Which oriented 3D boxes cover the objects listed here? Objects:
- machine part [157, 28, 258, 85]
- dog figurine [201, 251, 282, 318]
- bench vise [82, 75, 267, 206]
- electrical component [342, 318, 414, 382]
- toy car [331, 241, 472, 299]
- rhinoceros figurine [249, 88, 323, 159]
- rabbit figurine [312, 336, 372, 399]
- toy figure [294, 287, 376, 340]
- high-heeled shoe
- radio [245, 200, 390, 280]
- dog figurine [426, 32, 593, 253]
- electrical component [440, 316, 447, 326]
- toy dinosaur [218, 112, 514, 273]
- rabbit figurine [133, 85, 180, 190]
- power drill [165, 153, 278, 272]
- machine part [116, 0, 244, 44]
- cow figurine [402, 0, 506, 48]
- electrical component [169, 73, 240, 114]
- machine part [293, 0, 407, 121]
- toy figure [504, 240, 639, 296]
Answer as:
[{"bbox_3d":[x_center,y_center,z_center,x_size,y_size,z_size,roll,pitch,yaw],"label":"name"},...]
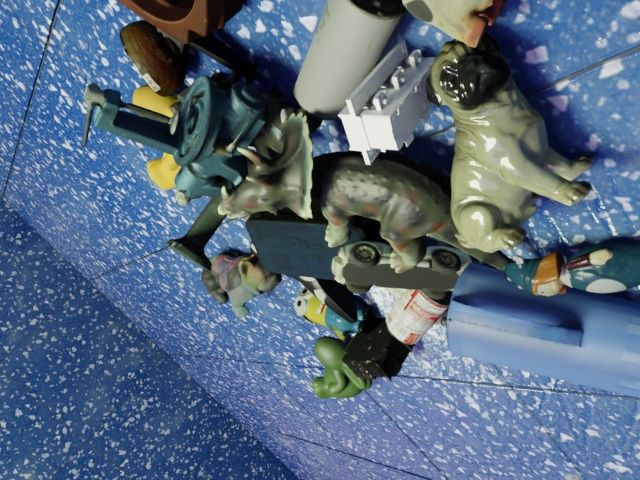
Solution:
[{"bbox_3d":[-0.148,-0.262,0.739,0.139,0.084,0.039,33,122,-6],"label":"machine part"},{"bbox_3d":[-0.174,0.063,1.179,0.192,0.108,0.219,37,147,10],"label":"dog figurine"},{"bbox_3d":[-0.191,-0.137,0.711,0.240,0.129,0.223,14,149,-34],"label":"bench vise"},{"bbox_3d":[0.109,0.211,1.043,0.134,0.115,0.058,-12,121,52],"label":"electrical component"},{"bbox_3d":[0.118,0.041,0.779,0.202,0.056,0.073,4,137,-2],"label":"toy car"},{"bbox_3d":[-0.073,-0.168,0.782,0.191,0.073,0.111,14,131,41],"label":"rhinoceros figurine"},{"bbox_3d":[0.045,0.289,1.218,0.159,0.121,0.170,10,142,32],"label":"rabbit figurine"},{"bbox_3d":[0.027,0.147,1.086,0.180,0.082,0.089,14,140,34],"label":"toy figure"},{"bbox_3d":[-0.039,0.073,1.033,0.145,0.086,0.248,-32,90,40],"label":"high-heeled shoe"},{"bbox_3d":[-0.002,-0.003,0.878,0.230,0.073,0.130,3,135,28],"label":"radio"},{"bbox_3d":[0.158,-0.094,0.557,0.190,0.121,0.172,45,118,-1],"label":"dog figurine"},{"bbox_3d":[0.234,0.132,0.841,0.094,0.021,0.063,-4,142,0],"label":"electrical component"},{"bbox_3d":[0.081,-0.051,0.664,0.405,0.131,0.192,12,162,13],"label":"toy dinosaur"},{"bbox_3d":[-0.243,-0.182,0.901,0.163,0.122,0.173,2,132,42],"label":"rabbit figurine"},{"bbox_3d":[-0.166,-0.054,0.902,0.086,0.207,0.232,31,168,-26],"label":"power drill"},{"bbox_3d":[-0.184,-0.355,0.629,0.201,0.087,0.200,36,150,10],"label":"machine part"},{"bbox_3d":[0.109,-0.265,0.425,0.127,0.085,0.194,25,149,12],"label":"cow figurine"},{"bbox_3d":[-0.173,-0.211,0.807,0.078,0.102,0.045,25,152,44],"label":"electrical component"},{"bbox_3d":[0.028,-0.210,0.592,0.079,0.079,0.243,39,152,1],"label":"machine part"},{"bbox_3d":[0.289,0.034,0.611,0.155,0.058,0.064,-13,121,29],"label":"toy figure"}]
